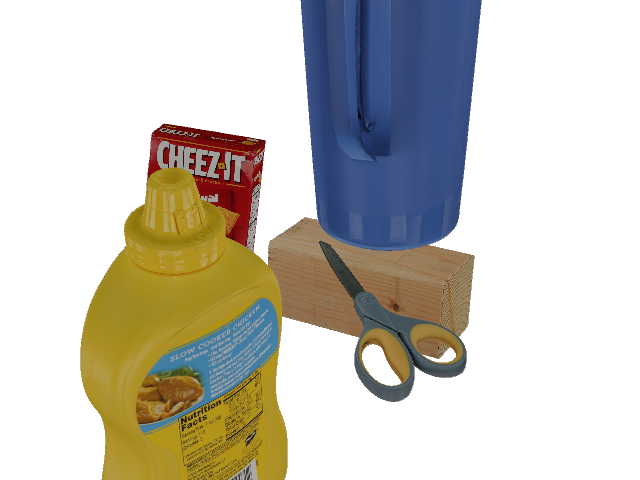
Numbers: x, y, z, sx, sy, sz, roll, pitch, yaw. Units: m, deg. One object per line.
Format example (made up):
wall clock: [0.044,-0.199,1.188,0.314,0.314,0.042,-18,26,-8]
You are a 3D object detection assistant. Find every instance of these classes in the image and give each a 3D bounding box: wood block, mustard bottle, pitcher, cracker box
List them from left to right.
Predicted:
mustard bottle: [-0.059,0.055,0.471,0.096,0.192,0.058,-28,44,-35]
cracker box: [-0.179,-0.056,1.619,0.164,0.214,0.072,10,19,6]
wood block: [0.053,0.049,1.168,0.206,0.091,0.090,14,27,25]
pitcher: [0.045,-0.116,0.754,0.149,0.243,0.145,-12,27,-23]

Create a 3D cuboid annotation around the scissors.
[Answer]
scissors: [0.058,0.056,0.870,0.096,0.016,0.202,-3,36,-6]
